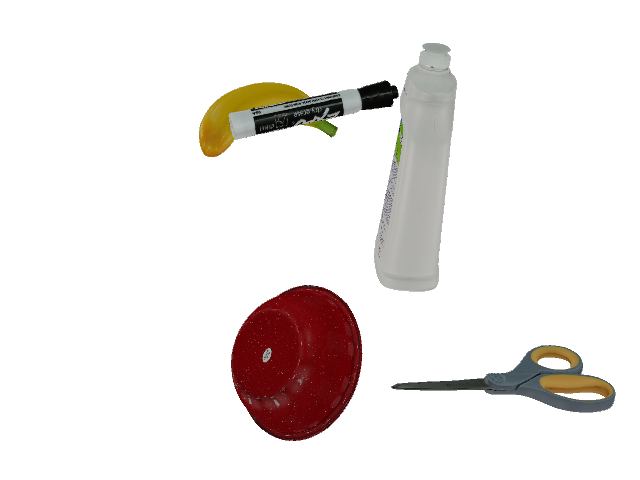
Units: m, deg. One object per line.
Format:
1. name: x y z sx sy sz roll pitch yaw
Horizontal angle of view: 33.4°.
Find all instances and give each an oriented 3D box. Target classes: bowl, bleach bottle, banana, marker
1. bowl: -0.038 0.119 1.077 0.162 0.162 0.055 0 -14 40
2. bleach bottle: 0.103 -0.078 1.109 0.068 0.251 0.102 3 29 -5
3. banana: -0.058 -0.119 1.012 0.070 0.037 0.197 41 33 22
4. marker: -0.004 -0.092 0.750 0.121 0.020 0.020 -13 2 -9

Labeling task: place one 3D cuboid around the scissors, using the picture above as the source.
1. scissors: 0.161 0.117 0.951 0.201 0.016 0.096 8 27 -3
